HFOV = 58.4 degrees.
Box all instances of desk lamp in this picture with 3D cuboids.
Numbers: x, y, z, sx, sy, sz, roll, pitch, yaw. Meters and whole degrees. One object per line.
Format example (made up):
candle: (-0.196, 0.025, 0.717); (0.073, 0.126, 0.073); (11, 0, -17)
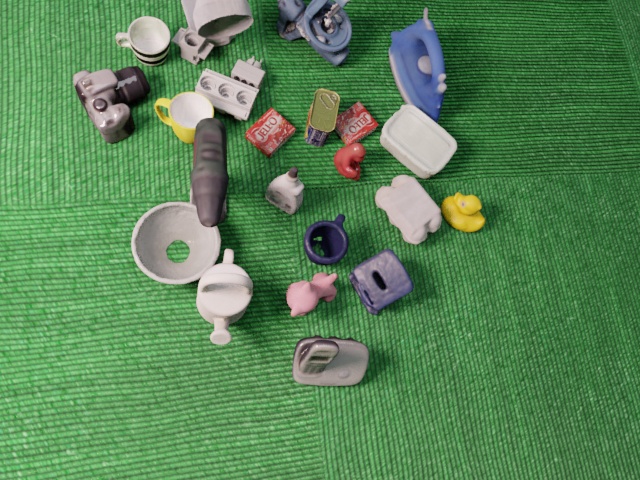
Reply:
desk lamp: (-0.228, -0.502, 1.218); (0.118, 0.213, 0.203); (-17, 78, -17)

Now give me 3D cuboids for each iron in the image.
iron: (0.253, -0.401, 1.339); (0.119, 0.141, 0.258); (-11, 76, -16)

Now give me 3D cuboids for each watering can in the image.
watering can: (-0.173, 0.102, 1.056); (0.101, 0.194, 0.173); (-16, 77, -17)

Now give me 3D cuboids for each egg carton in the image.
egg carton: (0.196, -0.068, 1.261); (0.107, 0.069, 0.150); (-37, 84, -20)

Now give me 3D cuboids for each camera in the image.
camera: (-0.415, -0.297, 1.172); (0.137, 0.100, 0.143); (-30, 82, -19)

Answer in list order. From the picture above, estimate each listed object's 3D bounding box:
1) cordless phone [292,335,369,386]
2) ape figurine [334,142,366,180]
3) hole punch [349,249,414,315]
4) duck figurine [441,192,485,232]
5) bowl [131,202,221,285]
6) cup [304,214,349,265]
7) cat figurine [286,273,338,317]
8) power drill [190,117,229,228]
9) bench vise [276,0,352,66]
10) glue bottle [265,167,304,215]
cordless phone: (0.029, 0.222, 1.072); (0.148, 0.185, 0.094); (2, 73, -12)
ape figurine: (0.073, -0.182, 1.256); (0.076, 0.092, 0.078); (37, 69, 0)
hole punch: (0.126, 0.087, 1.186); (0.101, 0.091, 0.108); (-28, 81, -19)
duck figurine: (0.332, -0.068, 1.285); (0.104, 0.086, 0.077); (36, 69, 0)
bowl: (-0.280, 0.014, 1.122); (0.167, 0.074, 0.167); (4, 72, -12)
cup: (0.011, 0.004, 1.182); (0.092, 0.095, 0.118); (31, 69, -2)
cat figurine: (-0.018, 0.104, 1.133); (0.128, 0.117, 0.067); (-30, 82, -19)
power drill: (-0.212, -0.106, 1.103); (0.076, 0.208, 0.229); (0, 73, -13)
bench vise: (-0.013, -0.498, 1.264); (0.207, 0.219, 0.121); (18, 70, -7)
glue bottle: (-0.064, -0.108, 1.157); (0.078, 0.173, 0.037); (34, 69, -1)
